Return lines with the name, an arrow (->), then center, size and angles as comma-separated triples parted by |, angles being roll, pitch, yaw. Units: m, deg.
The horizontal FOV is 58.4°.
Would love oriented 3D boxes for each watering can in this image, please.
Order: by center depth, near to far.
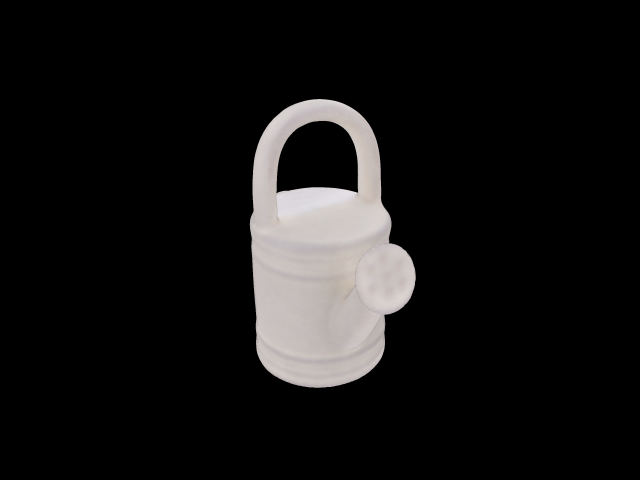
watering can -> 0.006, 0.001, 0.401 | 0.172, 0.194, 0.101 | 23, 36, 37
